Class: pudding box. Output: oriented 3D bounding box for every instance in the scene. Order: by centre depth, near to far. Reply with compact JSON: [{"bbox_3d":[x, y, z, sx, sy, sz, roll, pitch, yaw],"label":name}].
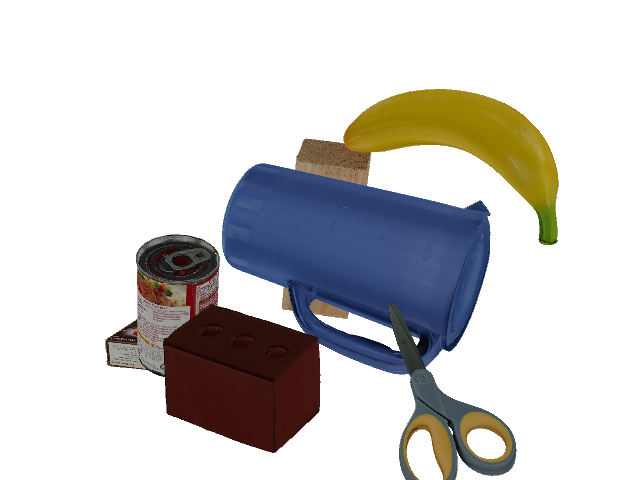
[{"bbox_3d":[-0.191,0.127,1.297,0.114,0.039,0.090,2,13,17],"label":"pudding box"}]

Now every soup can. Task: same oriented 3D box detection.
[{"bbox_3d":[-0.119,0.056,0.891,0.068,0.102,0.068,4,34,-3],"label":"soup can"}]

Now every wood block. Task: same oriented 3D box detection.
[{"bbox_3d":[0.007,-0.016,1.374,0.090,0.206,0.090,8,25,3],"label":"wood block"}]

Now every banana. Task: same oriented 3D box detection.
[{"bbox_3d":[0.086,-0.064,0.692,0.037,0.069,0.198,22,7,-43],"label":"banana"}]

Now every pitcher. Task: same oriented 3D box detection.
[{"bbox_3d":[0.030,0.016,1.006,0.243,0.145,0.149,17,21,18],"label":"pitcher"}]

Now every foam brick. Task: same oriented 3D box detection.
[{"bbox_3d":[-0.045,0.079,0.620,0.078,0.051,0.052,15,28,25],"label":"foam brick"}]

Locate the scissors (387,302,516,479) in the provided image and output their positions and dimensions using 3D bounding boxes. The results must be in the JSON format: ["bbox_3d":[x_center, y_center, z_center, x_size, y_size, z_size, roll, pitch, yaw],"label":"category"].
[{"bbox_3d":[0.100,0.118,0.841,0.096,0.016,0.201,-2,40,6],"label":"scissors"}]
